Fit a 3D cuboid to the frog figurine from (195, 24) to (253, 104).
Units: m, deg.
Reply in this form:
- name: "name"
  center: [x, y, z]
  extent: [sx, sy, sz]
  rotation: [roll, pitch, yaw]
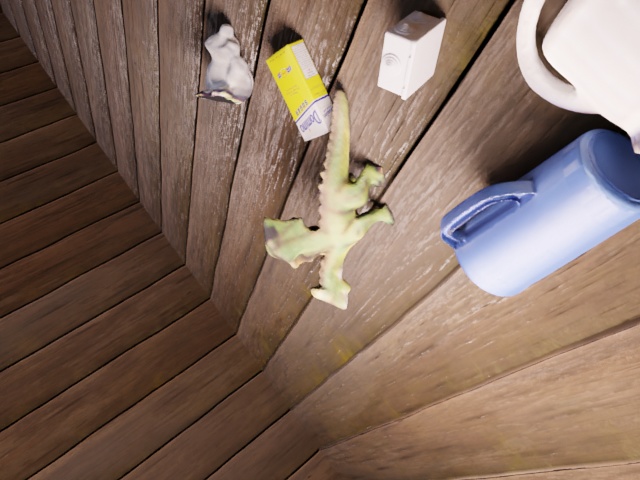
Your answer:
- name: "frog figurine"
  center: [-0.202, -0.386, 1.137]
  extent: [0.138, 0.122, 0.159]
  rotation: [15, 94, 62]

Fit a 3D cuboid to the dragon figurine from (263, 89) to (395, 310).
- name: "dragon figurine"
  center: [0.003, -0.049, 0.969]
  extent: [0.123, 0.245, 0.403]
  rotation: [22, 138, 53]

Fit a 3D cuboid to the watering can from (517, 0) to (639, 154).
- name: "watering can"
  center: [0.300, -0.210, 0.446]
  extent: [0.226, 0.105, 0.342]
  rotation: [51, 162, 11]
